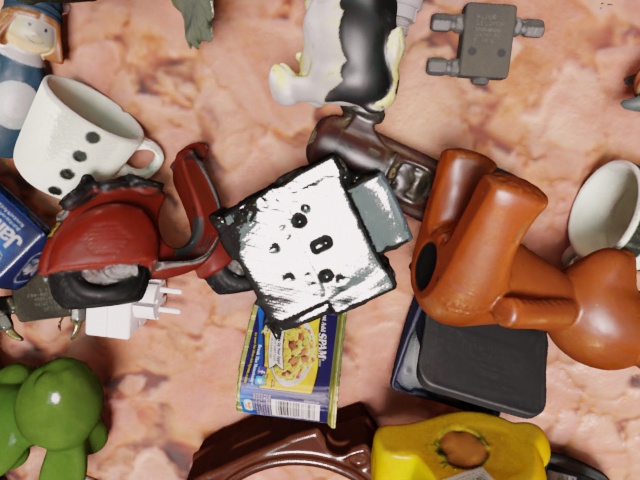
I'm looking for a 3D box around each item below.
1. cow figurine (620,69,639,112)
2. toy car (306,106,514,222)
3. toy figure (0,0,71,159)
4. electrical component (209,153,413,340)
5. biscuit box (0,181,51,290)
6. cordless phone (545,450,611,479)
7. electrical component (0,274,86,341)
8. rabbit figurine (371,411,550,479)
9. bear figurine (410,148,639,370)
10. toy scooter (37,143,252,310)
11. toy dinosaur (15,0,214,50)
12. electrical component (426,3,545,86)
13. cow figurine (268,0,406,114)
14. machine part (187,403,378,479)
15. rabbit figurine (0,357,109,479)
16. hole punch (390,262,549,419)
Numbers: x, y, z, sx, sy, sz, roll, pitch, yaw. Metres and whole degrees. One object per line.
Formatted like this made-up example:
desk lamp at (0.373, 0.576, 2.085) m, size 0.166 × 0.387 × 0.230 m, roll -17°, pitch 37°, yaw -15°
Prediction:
cow figurine at (0.322, -0.090, 0.417) m, size 0.127 × 0.085 × 0.194 m, roll -16°, pitch 118°, yaw 40°
toy car at (0.083, -0.046, 0.457) m, size 0.202 × 0.053 × 0.089 m, roll 26°, pitch 97°, yaw -2°
toy figure at (-0.248, -0.145, 0.446) m, size 0.058 × 0.064 × 0.154 m, roll 30°, pitch 105°, yaw 15°
electrical component at (-0.001, -0.001, 0.417) m, size 0.134 × 0.058 × 0.114 m, roll -27°, pitch 102°, yaw 6°
biscuit box at (-0.312, -0.045, 0.447) m, size 0.202 × 0.059 × 0.063 m, roll 42°, pitch 80°, yaw 0°
cordless phone at (0.247, 0.294, 0.507) m, size 0.184 × 0.089 × 0.146 m, roll 38°, pitch 65°, yaw -30°
electrical component at (-0.250, 0.049, 0.489) m, size 0.102 × 0.045 × 0.078 m, roll -1°, pitch 102°, yaw 2°
rabbit figurine at (0.123, 0.226, 0.433) m, size 0.162 × 0.122 × 0.173 m, roll -14°, pitch 111°, yaw -26°
bear figurine at (0.172, 0.024, 0.390) m, size 0.196 × 0.120 × 0.131 m, roll 13°, pitch 110°, yaw -7°
toy scooter at (-0.132, -0.017, 0.439) m, size 0.184 × 0.075 × 0.135 m, roll -3°, pitch 82°, yaw -37°
toy dinosaur at (-0.173, -0.198, 0.309) m, size 0.192 × 0.405 × 0.131 m, roll 46°, pitch 126°, yaw 5°
electrical component at (0.137, -0.161, 0.447) m, size 0.094 × 0.021 × 0.063 m, roll 3°, pitch 101°, yaw 1°
cow figurine at (0.021, -0.180, 0.395) m, size 0.098 × 0.068 × 0.167 m, roll 12°, pitch 102°, yaw 33°
machine part at (-0.017, 0.261, 0.502) m, size 0.201 × 0.087 × 0.201 m, roll -25°, pitch 101°, yaw 6°
rabbit figurine at (-0.256, 0.161, 0.462) m, size 0.170 × 0.121 × 0.158 m, roll -17°, pitch 118°, yaw 20°
hole punch at (0.129, 0.092, 0.471) m, size 0.142 × 0.092 × 0.116 m, roll 17°, pitch 63°, yaw 0°
